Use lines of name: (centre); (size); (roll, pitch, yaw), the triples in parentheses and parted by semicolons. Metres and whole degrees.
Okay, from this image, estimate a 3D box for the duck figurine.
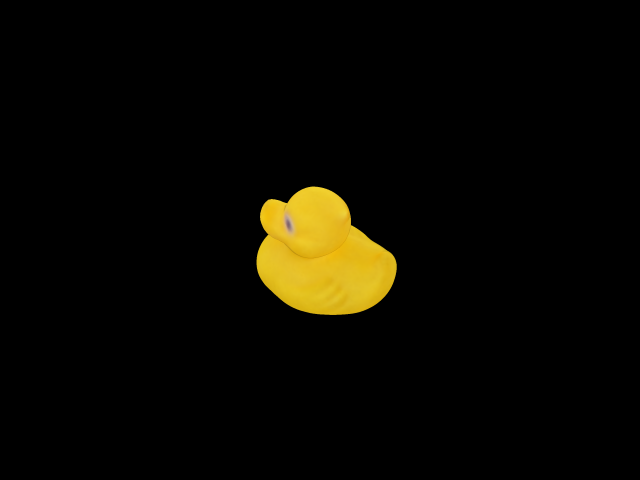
duck figurine: (0.004, 0.001, 0.400); (0.104, 0.086, 0.077); (15, 55, 11)
